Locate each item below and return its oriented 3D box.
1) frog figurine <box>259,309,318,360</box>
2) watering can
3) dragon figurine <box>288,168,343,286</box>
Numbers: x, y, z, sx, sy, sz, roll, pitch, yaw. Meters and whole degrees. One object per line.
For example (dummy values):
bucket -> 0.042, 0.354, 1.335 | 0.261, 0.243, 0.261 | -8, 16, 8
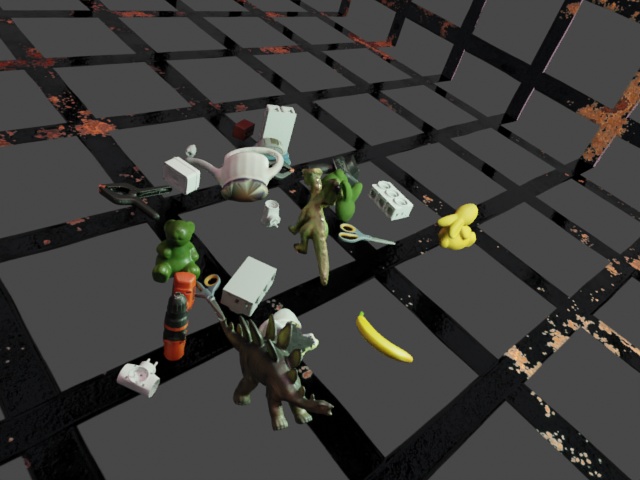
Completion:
frog figurine -> -0.096, 0.236, 1.281 | 0.136, 0.123, 0.160 | 19, -2, -33
watering can -> -0.295, -0.224, 1.743 | 0.347, 0.101, 0.230 | -6, 51, 3
dragon figurine -> 0.005, -0.080, 1.589 | 0.122, 0.237, 0.419 | 5, 37, -25
